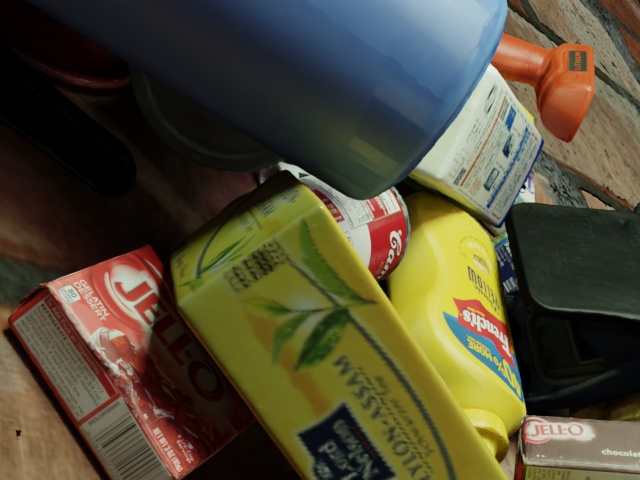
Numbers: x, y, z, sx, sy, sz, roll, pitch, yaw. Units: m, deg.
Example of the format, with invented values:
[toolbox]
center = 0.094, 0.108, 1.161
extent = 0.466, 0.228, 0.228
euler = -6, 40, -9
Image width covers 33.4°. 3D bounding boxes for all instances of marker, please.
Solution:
[marker]
center = 0.007, -0.030, 0.654
extent = 0.120, 0.020, 0.020
euler = 10, 49, -53

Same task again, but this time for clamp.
[clamp]
center = -0.149, -0.076, 0.441
extent = 0.120, 0.039, 0.171
euler = 2, 56, -58

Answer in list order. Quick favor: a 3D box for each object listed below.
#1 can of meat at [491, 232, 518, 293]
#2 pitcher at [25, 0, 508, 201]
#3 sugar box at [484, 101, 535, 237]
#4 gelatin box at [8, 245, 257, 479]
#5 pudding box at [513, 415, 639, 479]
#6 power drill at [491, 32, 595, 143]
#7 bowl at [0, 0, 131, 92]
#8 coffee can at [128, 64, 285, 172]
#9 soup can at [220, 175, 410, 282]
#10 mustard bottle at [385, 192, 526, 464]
[can of meat]
center = 0.166, 0.039, 0.784
extent = 0.101, 0.058, 0.084
euler = 9, 47, -54
[pitcher]
center = -0.043, -0.132, 0.435
extent = 0.242, 0.149, 0.145
euler = 34, 26, -9
[sugar box]
center = 0.139, -0.086, 0.902
extent = 0.093, 0.048, 0.176
euler = 43, 27, -17
[gelatin box]
center = -0.070, 0.050, 0.422
extent = 0.089, 0.030, 0.073
euler = 56, 25, 4
[pudding box]
center = 0.156, 0.138, 0.553
extent = 0.039, 0.113, 0.090
euler = -75, 166, -54
[power drill]
center = 0.122, -0.142, 0.849
extent = 0.187, 0.057, 0.184
euler = 21, 34, 1
[bowl]
center = -0.134, -0.156, 0.544
extent = 0.162, 0.055, 0.162
euler = 37, 31, -27
[coffee can]
center = -0.032, -0.107, 0.580
extent = 0.103, 0.103, 0.140
euler = 48, 22, -10
[soup can]
center = -0.004, 0.001, 0.547
extent = 0.068, 0.069, 0.102
euler = 56, 27, 7
[mustard bottle]
center = 0.077, 0.062, 0.612
extent = 0.096, 0.058, 0.191
euler = 45, 27, -31
